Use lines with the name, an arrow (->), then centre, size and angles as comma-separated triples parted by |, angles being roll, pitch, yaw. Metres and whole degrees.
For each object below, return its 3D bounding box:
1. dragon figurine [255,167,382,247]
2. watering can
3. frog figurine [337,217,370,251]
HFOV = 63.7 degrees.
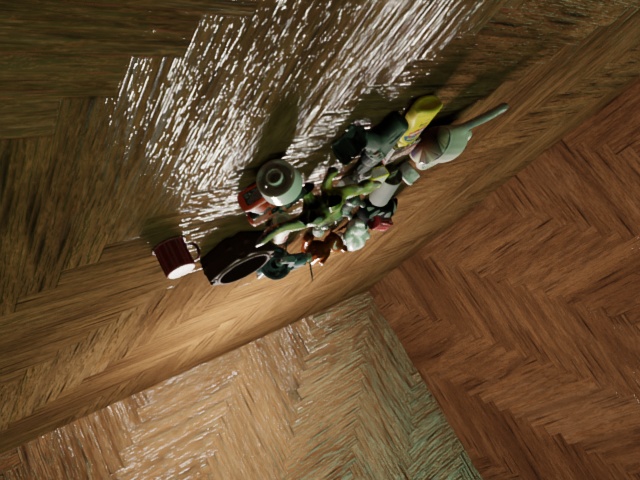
dragon figurine -> 0.005, -0.079, 1.564 | 0.410, 0.124, 0.239 | -34, -23, 3
watering can -> 0.428, -0.334, 1.661 | 0.226, 0.105, 0.342 | -12, -22, -49
frog figurine -> 0.154, -0.026, 2.122 | 0.137, 0.124, 0.157 | 3, -21, -35
